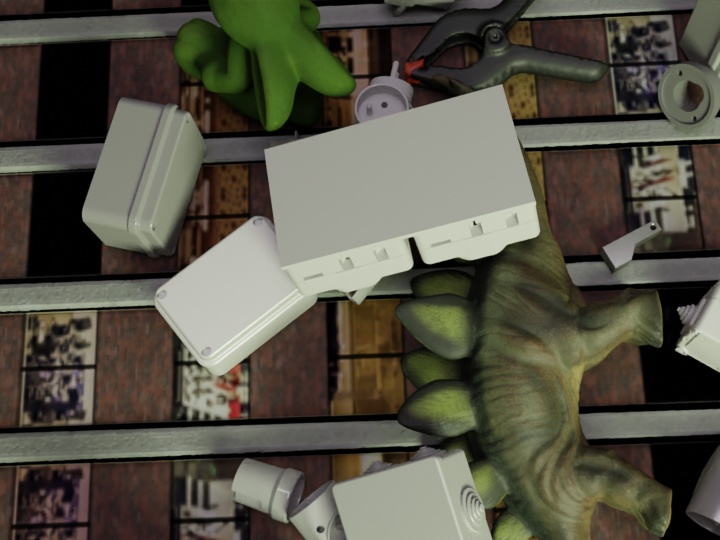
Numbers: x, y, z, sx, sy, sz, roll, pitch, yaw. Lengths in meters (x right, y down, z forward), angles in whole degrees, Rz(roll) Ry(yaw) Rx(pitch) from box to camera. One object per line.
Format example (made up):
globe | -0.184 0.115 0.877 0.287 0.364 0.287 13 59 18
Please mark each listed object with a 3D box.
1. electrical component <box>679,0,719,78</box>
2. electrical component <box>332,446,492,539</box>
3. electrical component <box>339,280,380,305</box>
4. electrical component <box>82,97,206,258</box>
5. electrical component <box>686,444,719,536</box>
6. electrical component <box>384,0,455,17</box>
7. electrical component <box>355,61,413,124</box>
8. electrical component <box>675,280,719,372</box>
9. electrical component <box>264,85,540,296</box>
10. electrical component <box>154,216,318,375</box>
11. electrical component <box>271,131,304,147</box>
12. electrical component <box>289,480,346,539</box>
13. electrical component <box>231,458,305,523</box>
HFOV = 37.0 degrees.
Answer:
electrical component | 0.332 -0.211 0.884 0.109 0.108 0.056 -23 71 -5
electrical component | 0.039 0.176 0.744 0.100 0.048 0.099 -22 81 29
electrical component | 0.000 0.000 0.868 0.040 0.040 0.046 37 84 12
electrical component | -0.173 -0.074 0.878 0.057 0.078 0.113 12 74 9
electrical component | 0.296 0.167 0.801 0.079 0.044 0.077 30 76 11
electrical component | 0.057 -0.293 0.943 0.063 0.079 0.121 6 72 -19
electrical component | 0.023 -0.133 0.888 0.044 0.077 0.079 11 73 6
electrical component | 0.293 0.046 0.830 0.096 0.061 0.061 30 76 11
electrical component | 0.031 -0.056 0.809 0.186 0.060 0.105 -14 60 7
electrical component | -0.097 0.020 0.856 0.113 0.057 0.078 -38 75 -9
electrical component | -0.043 -0.083 0.893 0.055 0.048 0.066 -4 72 9
electrical component | 0.000 0.189 0.804 0.079 0.044 0.077 -39 89 -30
electrical component | -0.070 0.166 0.819 0.046 0.040 0.040 16 74 13
